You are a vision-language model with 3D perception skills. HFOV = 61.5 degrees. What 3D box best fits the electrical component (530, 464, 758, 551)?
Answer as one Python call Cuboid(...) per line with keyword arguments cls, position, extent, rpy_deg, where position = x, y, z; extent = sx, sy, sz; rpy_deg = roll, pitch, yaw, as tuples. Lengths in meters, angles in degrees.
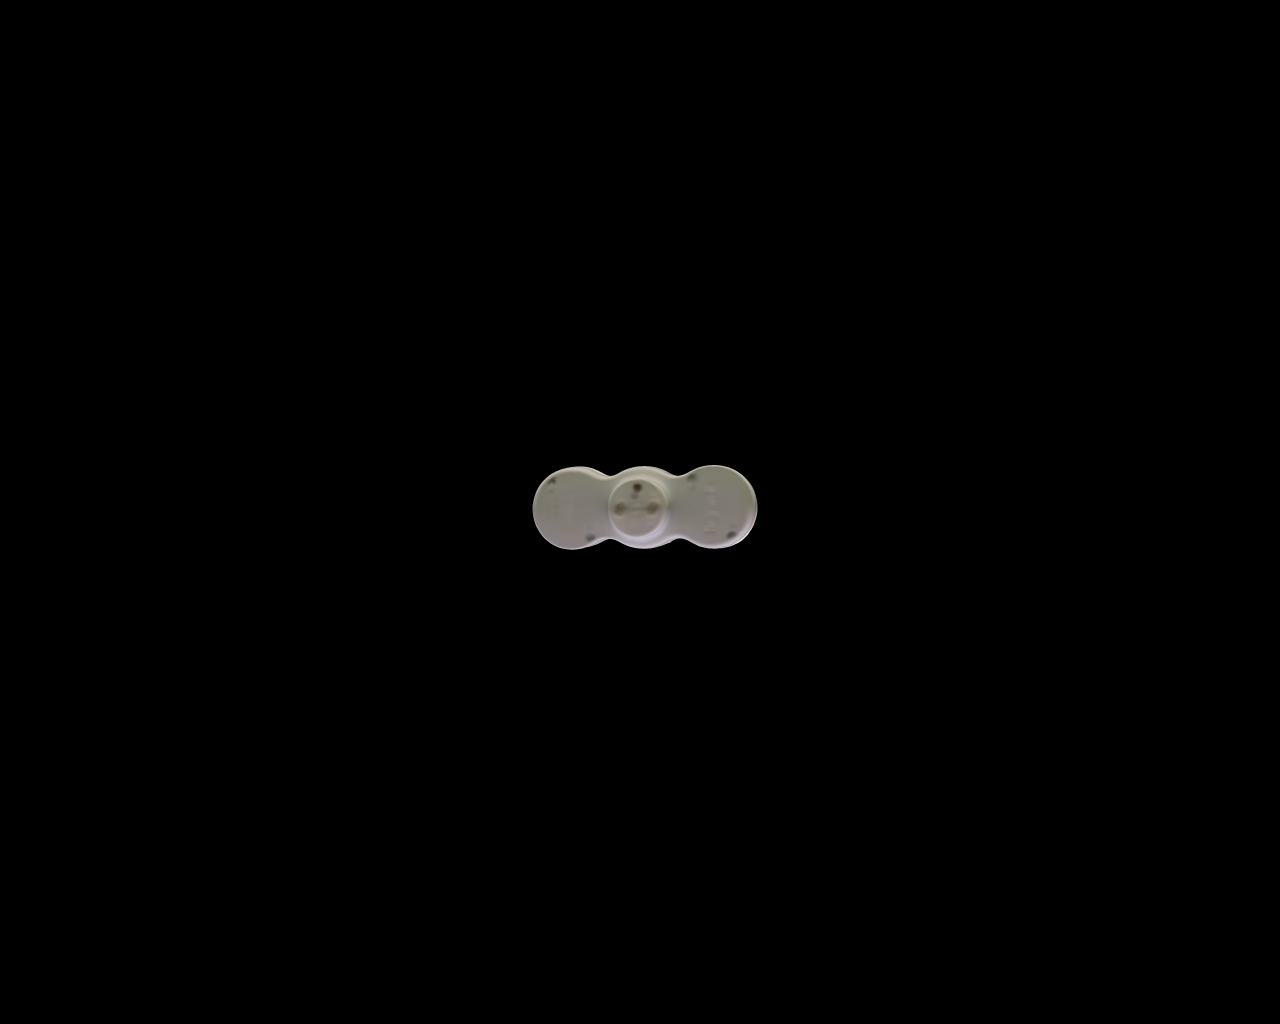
Cuboid(cls="electrical component", position=(0.001, -0.003, 0.650), extent=(0.138, 0.052, 0.074), rpy_deg=(0, 0, 9))
